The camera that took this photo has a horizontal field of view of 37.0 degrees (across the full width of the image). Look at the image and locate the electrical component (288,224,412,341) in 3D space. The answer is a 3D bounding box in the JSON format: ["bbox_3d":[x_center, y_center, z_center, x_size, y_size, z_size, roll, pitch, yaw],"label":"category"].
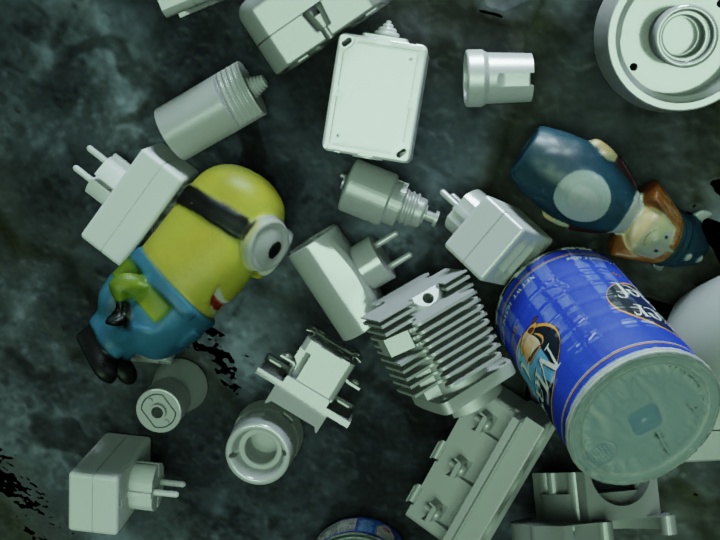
[{"bbox_3d":[0.000,0.000,0.796,0.079,0.044,0.077,-31,98,12],"label":"electrical component"}]

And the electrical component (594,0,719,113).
[{"bbox_3d":[0.216,-0.158,0.726,0.108,0.060,0.108,2,103,7],"label":"electrical component"}]

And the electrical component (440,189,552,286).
[{"bbox_3d":[0.087,-0.032,0.772,0.076,0.066,0.047,46,106,24],"label":"electrical component"}]

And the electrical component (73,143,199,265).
[{"bbox_3d":[-0.178,-0.061,0.800,0.076,0.047,0.083,38,104,-3],"label":"electrical component"}]

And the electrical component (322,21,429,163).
[{"bbox_3d":[0.013,-0.126,0.760,0.062,0.061,0.096,10,96,4],"label":"electrical component"}]

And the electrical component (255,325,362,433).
[{"bbox_3d":[-0.034,0.081,0.820,0.081,0.042,0.063,31,101,-2],"label":"electrical component"}]

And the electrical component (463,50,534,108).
[{"bbox_3d":[0.097,-0.135,0.757,0.046,0.040,0.040,-1,103,0],"label":"electrical component"}]

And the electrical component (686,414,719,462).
[{"bbox_3d":[0.229,0.104,0.789,0.095,0.053,0.059,-4,102,7],"label":"electrical component"}]

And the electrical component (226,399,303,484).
[{"bbox_3d":[-0.075,0.134,0.834,0.055,0.047,0.055,1,103,6],"label":"electrical component"}]

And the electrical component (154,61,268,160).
[{"bbox_3d":[-0.103,-0.118,0.781,0.081,0.043,0.043,-28,98,12],"label":"electrical component"}]

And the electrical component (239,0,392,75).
[{"bbox_3d":[-0.034,-0.188,0.752,0.095,0.053,0.059,-32,97,12],"label":"electrical component"}]

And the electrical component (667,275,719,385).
[{"bbox_3d":[0.274,0.046,0.752,0.099,0.099,0.064,36,145,-2],"label":"electrical component"}]

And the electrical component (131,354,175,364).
[{"bbox_3d":[-0.166,0.053,0.830,0.046,0.040,0.040,7,104,0],"label":"electrical component"}]

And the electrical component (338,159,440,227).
[{"bbox_3d":[0.020,-0.051,0.784,0.078,0.040,0.040,22,104,1],"label":"electrical component"}]

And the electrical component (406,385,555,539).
[{"bbox_3d":[0.090,0.148,0.809,0.063,0.079,0.121,33,105,21],"label":"electrical component"}]

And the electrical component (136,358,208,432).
[{"bbox_3d":[-0.146,0.098,0.824,0.044,0.065,0.044,1,103,6],"label":"electrical component"}]

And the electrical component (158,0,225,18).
[{"bbox_3d":[-0.122,-0.230,0.754,0.056,0.050,0.089,-19,100,11],"label":"electrical component"}]

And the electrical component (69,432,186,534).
[{"bbox_3d":[-0.175,0.166,0.834,0.076,0.083,0.047,5,103,5],"label":"electrical component"}]
